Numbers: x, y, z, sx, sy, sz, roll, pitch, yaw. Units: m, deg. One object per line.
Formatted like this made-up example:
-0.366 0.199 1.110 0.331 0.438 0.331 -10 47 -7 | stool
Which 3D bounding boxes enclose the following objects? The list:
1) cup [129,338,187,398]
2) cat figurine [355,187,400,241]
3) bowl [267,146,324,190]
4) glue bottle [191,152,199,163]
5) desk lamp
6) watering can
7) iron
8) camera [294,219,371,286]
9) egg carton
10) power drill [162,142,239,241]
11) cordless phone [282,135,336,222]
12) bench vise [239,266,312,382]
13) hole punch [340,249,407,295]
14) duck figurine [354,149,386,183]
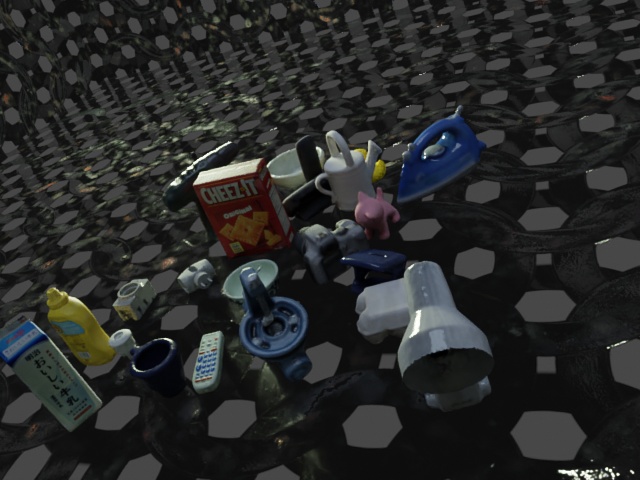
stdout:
-0.296 0.241 1.053 0.117 0.095 0.092 8 43 37 | cup
0.117 -0.063 1.247 0.067 0.118 0.128 0 38 30 | cat figurine
-0.059 -0.186 1.568 0.167 0.075 0.167 -15 33 10 | bowl
-0.319 -0.169 1.596 0.037 0.173 0.078 -30 34 -14 | glue bottle
0.172 0.149 0.814 0.118 0.214 0.203 -15 33 9 | desk lamp
0.067 -0.178 1.374 0.100 0.194 0.173 18 49 45 | watering can
0.265 -0.203 1.348 0.259 0.142 0.118 -34 35 -20 | iron
0.011 0.004 1.223 0.143 0.101 0.136 -32 34 -17 | camera
0.137 0.122 1.008 0.150 0.069 0.107 -16 33 8 | egg carton
-0.272 -0.112 1.454 0.230 0.209 0.075 -33 34 -18 | power drill
-0.045 -0.154 1.409 0.148 0.185 0.093 -38 36 -25 | cordless phone
-0.109 0.127 0.999 0.206 0.220 0.122 18 49 45 | bench vise
0.106 0.050 1.112 0.108 0.091 0.101 9 43 38 | hole punch
0.113 -0.194 1.473 0.104 0.086 0.077 -11 34 15 | duck figurine
